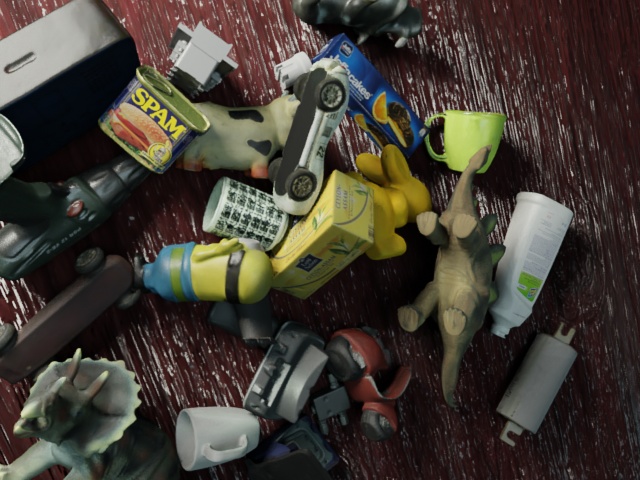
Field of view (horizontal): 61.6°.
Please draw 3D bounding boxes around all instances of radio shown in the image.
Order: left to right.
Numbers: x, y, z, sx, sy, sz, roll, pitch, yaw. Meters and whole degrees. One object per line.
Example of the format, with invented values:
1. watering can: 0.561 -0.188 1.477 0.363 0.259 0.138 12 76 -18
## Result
1. radio: -0.317 -0.164 0.610 0.229 0.131 0.073 -36 84 -14

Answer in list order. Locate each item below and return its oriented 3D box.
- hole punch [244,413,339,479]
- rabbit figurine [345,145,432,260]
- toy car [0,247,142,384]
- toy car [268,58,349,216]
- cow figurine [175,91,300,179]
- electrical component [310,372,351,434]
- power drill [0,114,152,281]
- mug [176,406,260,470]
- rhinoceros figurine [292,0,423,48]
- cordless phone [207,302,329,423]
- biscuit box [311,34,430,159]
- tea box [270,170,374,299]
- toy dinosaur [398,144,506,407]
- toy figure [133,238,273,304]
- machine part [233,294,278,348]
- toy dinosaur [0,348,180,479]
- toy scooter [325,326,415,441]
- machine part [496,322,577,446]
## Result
1. hole punch: -0.037 0.343 0.819 0.116 0.092 0.142 -27 111 15
2. rabbit figurine: 0.098 -0.058 0.822 0.173 0.122 0.162 -15 92 -34
3. toy car: -0.324 0.096 0.684 0.202 0.053 0.089 -44 130 -11
4. toy car: -0.014 -0.131 0.690 0.056 0.074 0.201 10 106 -33
5. cow figurine: -0.094 -0.148 0.736 0.195 0.086 0.127 2 101 -21
6. electrical component: 0.014 0.257 0.855 0.063 0.021 0.094 -17 102 -19
7. power drill: -0.310 -0.061 0.605 0.232 0.207 0.086 -43 80 -6
8. mug: -0.135 0.275 0.756 0.107 0.110 0.080 1 88 -35
9. rhinoceros figurine: 0.056 -0.326 0.763 0.190 0.112 0.073 6 66 -10
10. cordless phone: -0.094 0.171 0.782 0.184 0.089 0.146 29 85 -11
11. biscuit box: 0.073 -0.209 0.806 0.202 0.059 0.063 42 80 -20
12. tea box: -0.001 -0.002 0.730 0.068 0.169 0.098 23 46 -23
13. toy dinosaur: 0.218 0.084 0.840 0.198 0.105 0.470 -16 119 -49
14. toy figure: -0.151 0.045 0.706 0.180 0.082 0.089 -7 95 3
15. machine part: -0.099 0.085 0.754 0.084 0.039 0.139 -9 64 -22
16. toy dinosaur: -0.256 0.291 0.695 0.192 0.131 0.404 -48 132 -20
17. toy scooter: 0.090 0.208 0.849 0.135 0.075 0.183 -28 93 -41
18. machine part: 0.394 0.258 0.979 0.079 0.079 0.243 35 84 -22
